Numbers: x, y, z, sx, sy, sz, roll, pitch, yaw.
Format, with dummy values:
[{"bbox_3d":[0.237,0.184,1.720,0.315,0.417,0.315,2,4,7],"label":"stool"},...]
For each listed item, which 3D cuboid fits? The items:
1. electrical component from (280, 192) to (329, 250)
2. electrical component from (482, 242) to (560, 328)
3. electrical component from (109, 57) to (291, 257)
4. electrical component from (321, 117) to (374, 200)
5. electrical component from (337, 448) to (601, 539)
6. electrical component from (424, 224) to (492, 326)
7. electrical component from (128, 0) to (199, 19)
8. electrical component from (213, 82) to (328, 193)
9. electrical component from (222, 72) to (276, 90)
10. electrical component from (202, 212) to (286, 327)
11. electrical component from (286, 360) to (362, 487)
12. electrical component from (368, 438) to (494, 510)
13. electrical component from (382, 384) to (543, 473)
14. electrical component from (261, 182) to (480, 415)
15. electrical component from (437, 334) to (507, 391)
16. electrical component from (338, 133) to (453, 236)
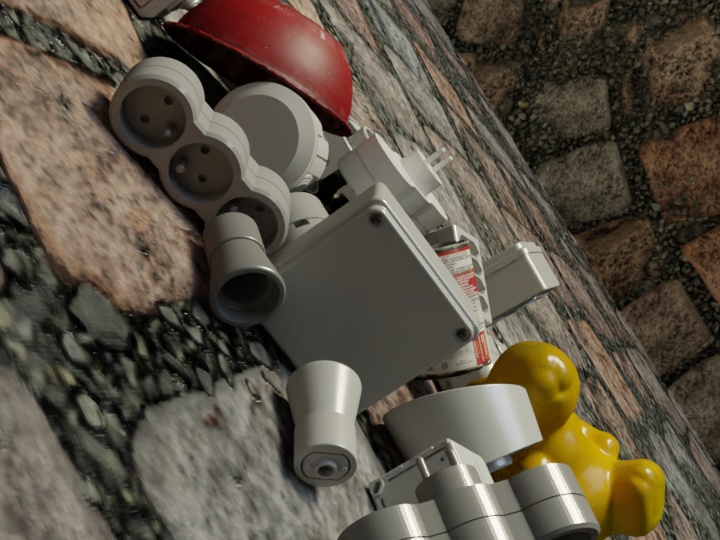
[{"bbox_3d":[-0.041,-0.020,0.732,0.055,0.055,0.047,36,21,-52],"label":"electrical component"},{"bbox_3d":[0.141,0.020,1.106,0.056,0.109,0.109,61,16,7],"label":"electrical component"},{"bbox_3d":[-0.096,-0.075,0.677,0.138,0.052,0.073,50,16,-22],"label":"electrical component"},{"bbox_3d":[-0.008,-0.097,0.975,0.108,0.060,0.108,51,16,-21],"label":"electrical component"},{"bbox_3d":[0.053,0.131,0.586,0.052,0.138,0.073,97,-24,-51],"label":"electrical component"},{"bbox_3d":[0.067,0.015,0.945,0.047,0.076,0.083,28,49,-52],"label":"electrical component"},{"bbox_3d":[-0.153,-0.233,0.804,0.096,0.062,0.061,55,15,-7],"label":"electrical component"},{"bbox_3d":[-0.064,-0.087,0.751,0.080,0.080,0.051,59,10,10],"label":"electrical component"},{"bbox_3d":[-0.083,-0.163,0.912,0.066,0.048,0.055,52,24,-17],"label":"electrical component"},{"bbox_3d":[-0.071,-0.004,0.632,0.044,0.044,0.065,44,15,-39],"label":"electrical component"},{"bbox_3d":[-0.020,0.088,0.604,0.044,0.044,0.065,47,23,-31],"label":"electrical component"},{"bbox_3d":[0.058,0.162,0.650,0.061,0.062,0.096,37,25,-51],"label":"electrical component"},{"bbox_3d":[0.073,0.111,0.738,0.064,0.099,0.099,66,17,13],"label":"electrical component"},{"bbox_3d":[0.001,0.020,0.675,0.108,0.109,0.056,53,13,-14],"label":"electrical component"},{"bbox_3d":[0.107,0.096,0.948,0.095,0.054,0.059,31,29,-57],"label":"electrical component"},{"bbox_3d":[0.043,-0.075,0.885,0.052,0.074,0.138,60,12,25],"label":"electrical component"}]
